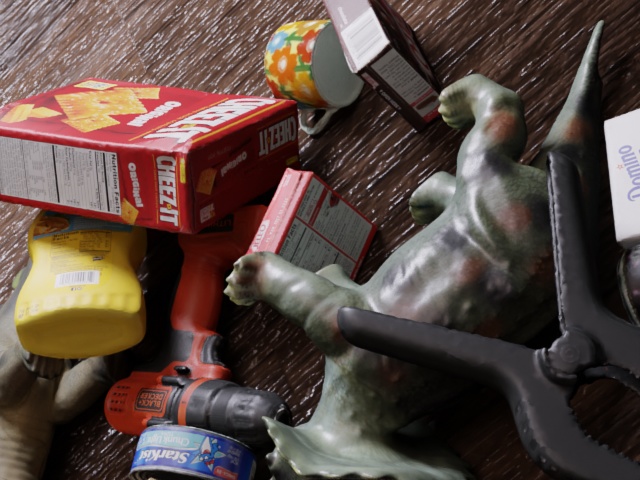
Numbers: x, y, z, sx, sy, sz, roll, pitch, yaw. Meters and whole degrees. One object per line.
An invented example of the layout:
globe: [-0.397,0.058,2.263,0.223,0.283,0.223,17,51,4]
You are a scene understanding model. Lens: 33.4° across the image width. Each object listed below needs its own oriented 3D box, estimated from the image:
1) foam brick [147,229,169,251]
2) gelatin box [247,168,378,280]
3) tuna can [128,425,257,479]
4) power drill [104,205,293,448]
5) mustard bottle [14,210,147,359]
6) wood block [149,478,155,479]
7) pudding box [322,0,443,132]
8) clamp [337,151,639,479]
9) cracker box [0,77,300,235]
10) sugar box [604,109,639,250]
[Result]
foam brick: [-0.167,-0.038,0.970,0.053,0.051,0.078,-42,43,12]
gelatin box: [-0.005,0.001,0.773,0.030,0.089,0.073,10,70,44]
tuna can: [-0.088,0.159,0.744,0.086,0.086,0.033,-10,55,37]
power drill: [-0.076,0.067,0.815,0.185,0.057,0.187,-3,62,41]
mustard bottle: [-0.189,0.010,0.867,0.096,0.058,0.191,-6,41,-3]
wood block: [-0.135,0.273,0.706,0.206,0.090,0.090,-48,43,5]
pudding box: [0.050,-0.149,0.826,0.039,0.090,0.113,-35,45,20]
clamp: [0.119,0.068,0.564,0.164,0.036,0.210,-31,65,-4]
cracker box: [-0.147,-0.076,0.858,0.214,0.072,0.164,9,24,26]
sugar box: [0.256,-0.053,0.613,0.177,0.048,0.093,-21,51,35]
